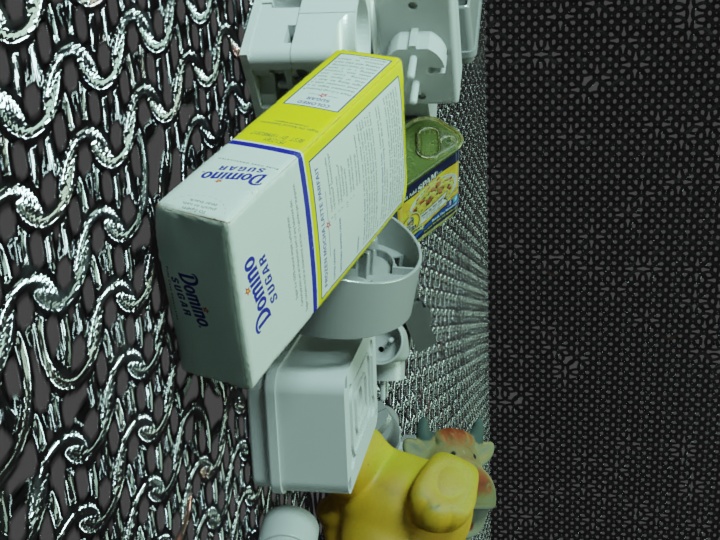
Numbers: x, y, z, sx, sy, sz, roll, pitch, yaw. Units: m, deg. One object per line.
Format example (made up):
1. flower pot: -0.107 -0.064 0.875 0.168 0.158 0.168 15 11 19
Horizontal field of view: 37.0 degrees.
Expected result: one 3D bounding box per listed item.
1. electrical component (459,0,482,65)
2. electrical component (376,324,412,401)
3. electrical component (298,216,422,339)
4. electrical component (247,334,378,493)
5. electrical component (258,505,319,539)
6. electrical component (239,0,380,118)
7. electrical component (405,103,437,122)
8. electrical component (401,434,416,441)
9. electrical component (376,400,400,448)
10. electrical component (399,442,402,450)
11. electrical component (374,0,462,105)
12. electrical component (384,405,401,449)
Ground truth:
1. electrical component: 0.043 -0.219 0.886 0.056 0.109 0.108 77 17 -44
2. electrical component: 0.022 0.078 0.971 0.077 0.044 0.079 -12 103 -80
3. electrical component: -0.014 -0.003 0.622 0.099 0.099 0.064 -67 162 -65
4. electrical component: -0.027 0.080 0.659 0.113 0.057 0.078 -59 149 -70
5. electrical component: -0.044 0.167 0.619 0.065 0.044 0.044 -81 168 -61
6. electrical component: -0.018 -0.157 0.676 0.105 0.060 0.186 78 16 -51
7. electrical component: 0.039 -0.202 0.993 0.089 0.062 0.150 71 22 -62
8. electrical component: 0.064 0.231 1.192 0.050 0.056 0.089 -19 110 -79
9. electrical component: 0.006 0.129 0.890 0.081 0.043 0.043 63 30 -69
10. electrical component: 0.042 0.226 1.068 0.059 0.054 0.095 -60 149 -70
11. electrical component: 0.035 -0.134 0.664 0.083 0.047 0.075 80 15 -47
12. electrical component: 0.018 0.144 0.971 0.046 0.040 0.040 -69 158 -79
